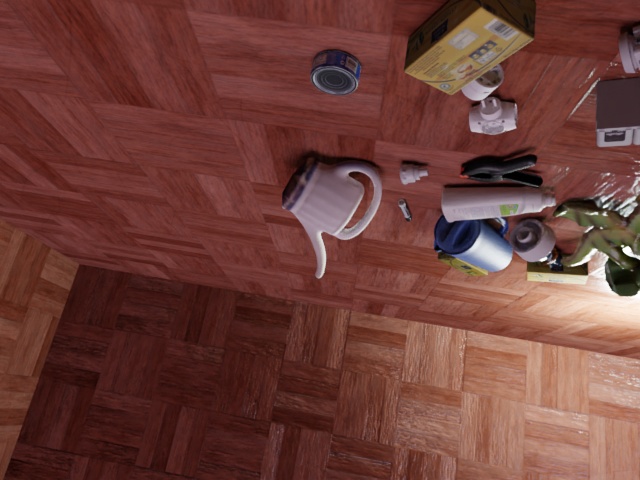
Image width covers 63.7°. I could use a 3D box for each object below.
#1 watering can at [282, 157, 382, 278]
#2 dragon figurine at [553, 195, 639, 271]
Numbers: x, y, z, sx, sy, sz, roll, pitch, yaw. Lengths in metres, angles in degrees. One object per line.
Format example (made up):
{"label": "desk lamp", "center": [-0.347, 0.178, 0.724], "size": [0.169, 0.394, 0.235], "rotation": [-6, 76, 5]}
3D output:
{"label": "watering can", "center": [0.004, -0.064, 1.277], "size": [0.223, 0.106, 0.342], "rotation": [29, 117, -9]}
{"label": "dragon figurine", "center": [0.680, -0.029, 1.254], "size": [0.241, 0.124, 0.405], "rotation": [35, 153, -14]}
